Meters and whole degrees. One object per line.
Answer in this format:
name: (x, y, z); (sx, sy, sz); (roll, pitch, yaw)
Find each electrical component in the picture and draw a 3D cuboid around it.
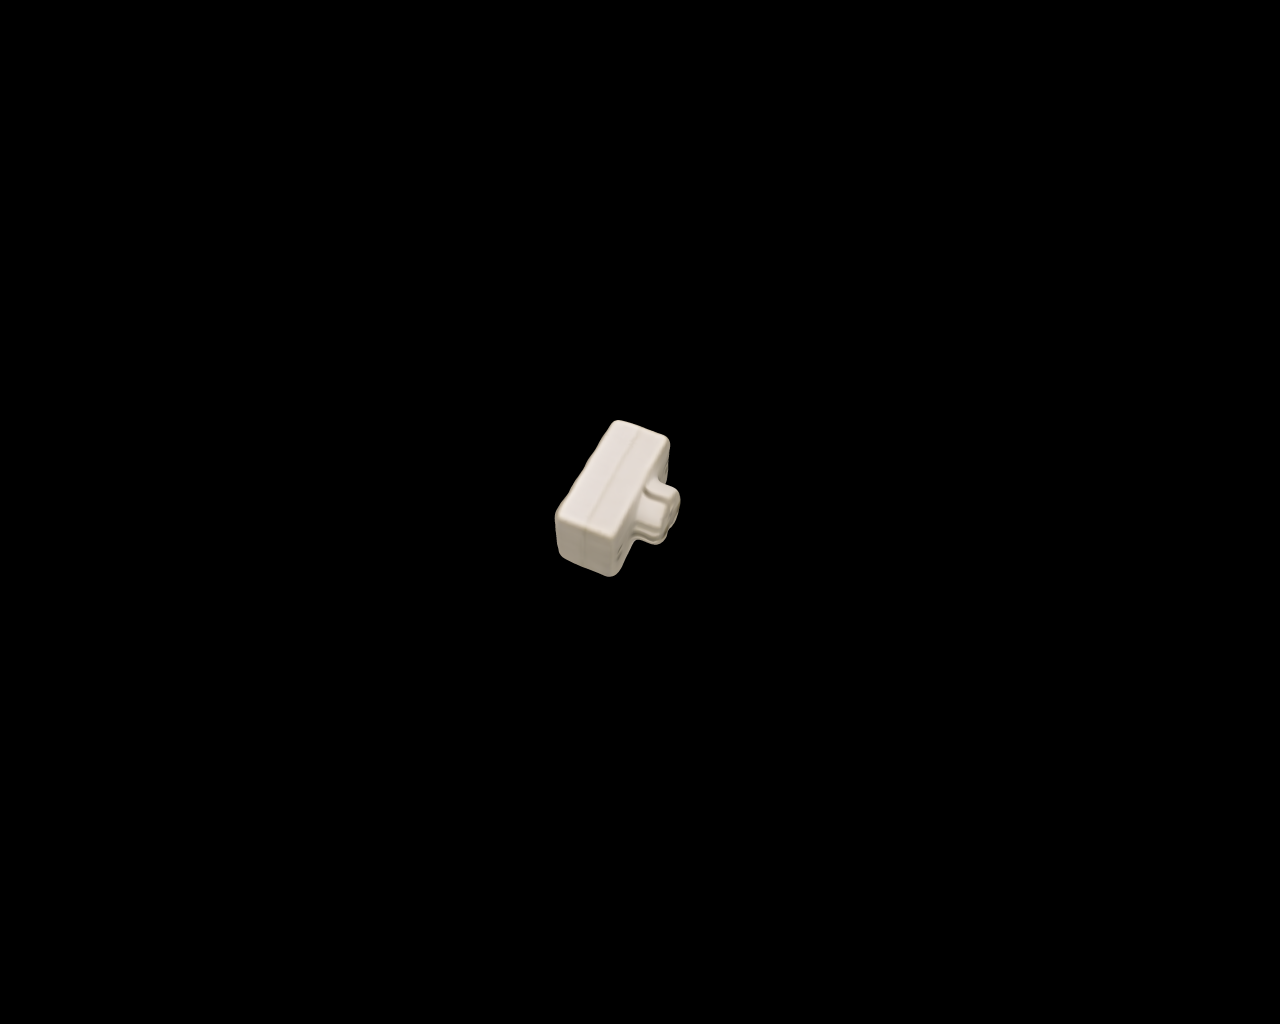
electrical component: (0.001, -0.003, 0.650); (0.076, 0.083, 0.047); (21, -32, 14)
